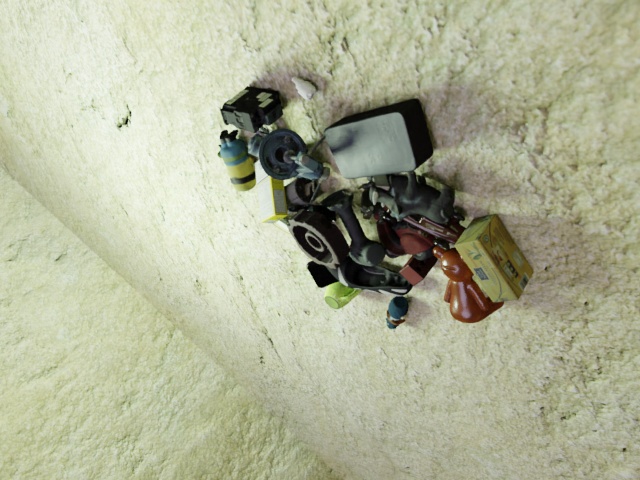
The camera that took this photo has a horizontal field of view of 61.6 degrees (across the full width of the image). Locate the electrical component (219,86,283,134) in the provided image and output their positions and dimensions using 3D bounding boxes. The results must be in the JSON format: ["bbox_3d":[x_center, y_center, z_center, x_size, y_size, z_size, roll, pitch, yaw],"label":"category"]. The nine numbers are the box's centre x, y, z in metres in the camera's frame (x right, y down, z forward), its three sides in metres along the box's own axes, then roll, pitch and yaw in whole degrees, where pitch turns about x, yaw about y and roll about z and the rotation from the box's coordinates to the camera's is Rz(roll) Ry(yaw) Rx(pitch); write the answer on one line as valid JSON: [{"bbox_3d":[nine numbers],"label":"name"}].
[{"bbox_3d":[-0.159,-0.316,1.307,0.134,0.115,0.058,22,144,33],"label":"electrical component"}]

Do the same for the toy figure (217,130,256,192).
[{"bbox_3d":[-0.236,-0.221,1.526,0.082,0.089,0.179,22,146,40],"label":"toy figure"}]

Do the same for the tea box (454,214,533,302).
[{"bbox_3d":[0.378,0.041,1.161,0.169,0.098,0.068,53,146,-13],"label":"tea box"}]

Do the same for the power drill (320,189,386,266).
[{"bbox_3d":[0.080,-0.024,1.394,0.207,0.086,0.232,67,170,-16],"label":"power drill"}]

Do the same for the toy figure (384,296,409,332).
[{"bbox_3d":[0.225,0.216,1.571,0.058,0.064,0.154,-1,146,-2],"label":"toy figure"}]

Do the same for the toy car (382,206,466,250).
[{"bbox_3d":[0.232,-0.052,1.214,0.202,0.089,0.053,30,-176,22],"label":"toy car"}]

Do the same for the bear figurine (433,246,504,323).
[{"bbox_3d":[0.345,0.091,1.267,0.120,0.132,0.195,1,111,45],"label":"bear figurine"}]

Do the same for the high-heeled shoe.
[{"bbox_3d":[0.128,0.093,1.469,0.249,0.086,0.145,19,170,-7],"label":"high-heeled shoe"}]

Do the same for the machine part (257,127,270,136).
[{"bbox_3d":[-0.134,-0.270,1.395,0.138,0.039,0.084,40,155,-24],"label":"machine part"}]

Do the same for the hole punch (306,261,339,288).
[{"bbox_3d":[0.025,0.065,1.591,0.116,0.092,0.142,-20,123,7],"label":"hole punch"}]

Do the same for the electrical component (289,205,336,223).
[{"bbox_3d":[-0.023,-0.066,1.455,0.075,0.119,0.047,-18,76,53],"label":"electrical component"}]

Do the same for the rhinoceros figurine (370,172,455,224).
[{"bbox_3d":[0.202,-0.091,1.172,0.191,0.073,0.112,18,97,24],"label":"rhinoceros figurine"}]

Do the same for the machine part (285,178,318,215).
[{"bbox_3d":[-0.079,-0.118,1.491,0.079,0.079,0.243,50,147,-11],"label":"machine part"}]

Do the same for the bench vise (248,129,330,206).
[{"bbox_3d":[-0.054,-0.184,1.272,0.223,0.129,0.241,33,177,-23],"label":"bench vise"}]

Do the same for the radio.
[{"bbox_3d":[0.124,-0.208,1.152,0.230,0.073,0.131,0,119,49],"label":"radio"}]

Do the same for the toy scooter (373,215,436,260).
[{"bbox_3d":[0.197,-0.016,1.315,0.184,0.075,0.135,-5,124,55],"label":"toy scooter"}]

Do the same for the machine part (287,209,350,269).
[{"bbox_3d":[-0.003,-0.004,1.386,0.179,0.056,0.179,36,157,18],"label":"machine part"}]

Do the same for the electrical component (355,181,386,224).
[{"bbox_3d":[0.124,-0.092,1.288,0.078,0.102,0.045,10,146,5],"label":"electrical component"}]

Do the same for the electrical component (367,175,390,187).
[{"bbox_3d":[0.144,-0.156,1.254,0.094,0.021,0.063,9,134,43],"label":"electrical component"}]
